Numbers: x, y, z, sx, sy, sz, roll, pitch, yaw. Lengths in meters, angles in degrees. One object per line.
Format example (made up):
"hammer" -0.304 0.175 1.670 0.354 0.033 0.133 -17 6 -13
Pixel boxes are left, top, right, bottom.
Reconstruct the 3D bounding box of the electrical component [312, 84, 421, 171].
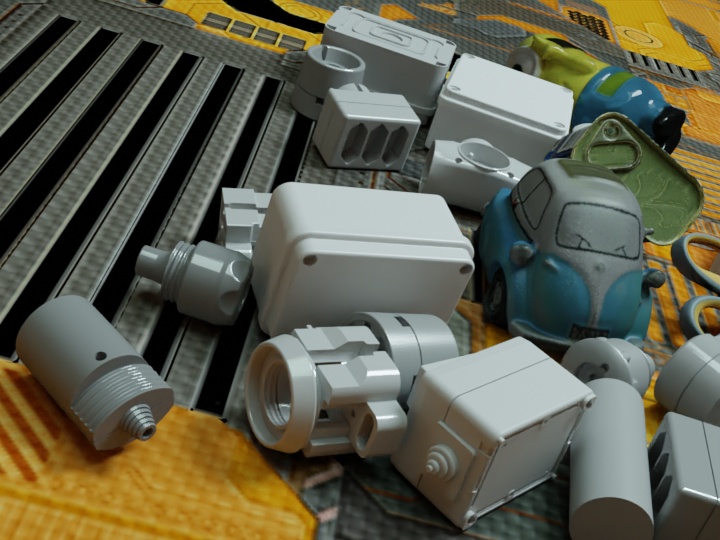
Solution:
"electrical component" -0.002 -0.119 0.836 0.066 0.047 0.076 0 41 -27

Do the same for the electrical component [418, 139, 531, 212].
"electrical component" 0.088 -0.076 0.823 0.077 0.044 0.079 15 31 -5

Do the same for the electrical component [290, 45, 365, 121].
"electrical component" -0.025 -0.154 0.887 0.055 0.047 0.055 13 31 -8

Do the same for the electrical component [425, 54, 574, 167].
"electrical component" 0.120 -0.128 0.912 0.109 0.056 0.108 20 30 4

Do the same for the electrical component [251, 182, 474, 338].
"electrical component" 0.000 0.000 0.617 0.113 0.078 0.057 3 41 -24

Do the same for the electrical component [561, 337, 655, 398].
"electrical component" 0.152 0.061 0.637 0.062 0.048 0.048 -6 37 -46

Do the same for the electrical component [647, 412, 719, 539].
"electrical component" 0.189 0.120 0.556 0.077 0.047 0.065 18 31 0

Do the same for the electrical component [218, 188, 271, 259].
"electrical component" -0.057 -0.023 0.661 0.055 0.048 0.066 2 34 -13

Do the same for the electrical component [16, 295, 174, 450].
"electrical component" -0.123 0.052 0.507 0.043 0.043 0.081 -16 44 -43

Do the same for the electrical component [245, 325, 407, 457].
"electrical component" -0.021 0.060 0.534 0.057 0.058 0.078 0 35 -32

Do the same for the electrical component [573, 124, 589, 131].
"electrical component" 0.187 -0.084 0.870 0.048 0.062 0.048 13 30 -8

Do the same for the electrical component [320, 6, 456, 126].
"electrical component" 0.020 -0.179 0.942 0.113 0.057 0.078 19 31 2

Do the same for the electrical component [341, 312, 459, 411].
"electrical component" 0.020 0.049 0.576 0.047 0.055 0.055 -1 35 -35

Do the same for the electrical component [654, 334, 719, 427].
"electrical component" 0.250 0.072 0.660 0.138 0.052 0.074 -11 41 -40

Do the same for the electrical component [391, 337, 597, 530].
"electrical component" 0.060 0.079 0.540 0.096 0.061 0.061 -15 44 -43

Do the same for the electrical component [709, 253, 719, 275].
"electrical component" 0.328 -0.014 0.837 0.078 0.057 0.113 31 33 21

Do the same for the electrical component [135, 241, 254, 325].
"electrical component" -0.094 0.004 0.600 0.062 0.043 0.043 18 30 2
